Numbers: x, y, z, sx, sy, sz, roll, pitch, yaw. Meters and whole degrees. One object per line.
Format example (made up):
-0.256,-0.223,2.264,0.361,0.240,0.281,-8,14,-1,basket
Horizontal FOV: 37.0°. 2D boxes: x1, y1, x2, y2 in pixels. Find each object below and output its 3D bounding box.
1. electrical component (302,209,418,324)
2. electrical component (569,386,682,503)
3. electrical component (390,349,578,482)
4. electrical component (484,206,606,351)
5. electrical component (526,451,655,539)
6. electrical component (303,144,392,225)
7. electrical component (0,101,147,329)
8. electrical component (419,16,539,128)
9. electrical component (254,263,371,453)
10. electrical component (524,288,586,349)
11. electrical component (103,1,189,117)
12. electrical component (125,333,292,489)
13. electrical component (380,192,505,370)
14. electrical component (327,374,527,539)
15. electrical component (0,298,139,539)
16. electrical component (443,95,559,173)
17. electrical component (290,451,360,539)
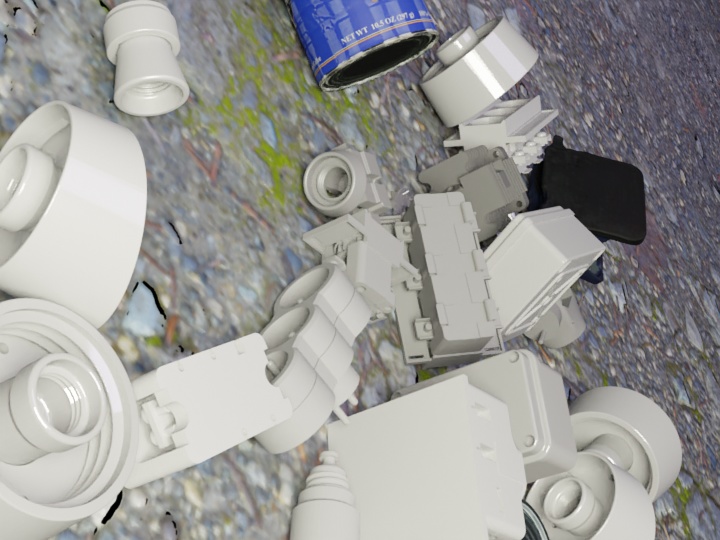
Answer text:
0.000,0.000,0.759,0.081,0.042,0.063,37,44,-38,electrical component
0.210,0.159,0.911,0.060,0.108,0.108,-26,91,-53,electrical component
0.083,0.108,0.738,0.057,0.113,0.078,31,45,-48,electrical component
0.137,0.006,0.892,0.056,0.108,0.109,47,26,16,electrical component
0.178,0.195,0.843,0.064,0.099,0.099,40,38,-27,electrical component
-0.010,-0.061,0.783,0.055,0.048,0.066,8,62,-64,electrical component
-0.140,-0.027,0.509,0.064,0.099,0.099,29,46,-37,electrical component
0.103,-0.189,0.994,0.060,0.108,0.108,50,33,-13,electrical component
-0.026,0.063,0.662,0.073,0.052,0.138,53,32,-20,electrical component
0.168,0.039,0.988,0.077,0.043,0.079,56,31,-15,electrical component
-0.129,-0.127,0.645,0.045,0.045,0.055,14,57,-53,electrical component
-0.088,0.072,0.555,0.089,0.056,0.050,-18,84,-59,electrical component
0.064,0.006,0.819,0.079,0.063,0.121,-5,67,-15,electrical component
0.045,0.171,0.642,0.060,0.105,0.186,31,45,-45,electrical component
-0.145,0.064,0.467,0.108,0.060,0.108,36,42,-40,electrical component
0.140,-0.125,1.040,0.121,0.079,0.063,-39,124,-59,electrical component
-0.020,0.143,0.626,0.040,0.040,0.078,39,39,-37,electrical component
